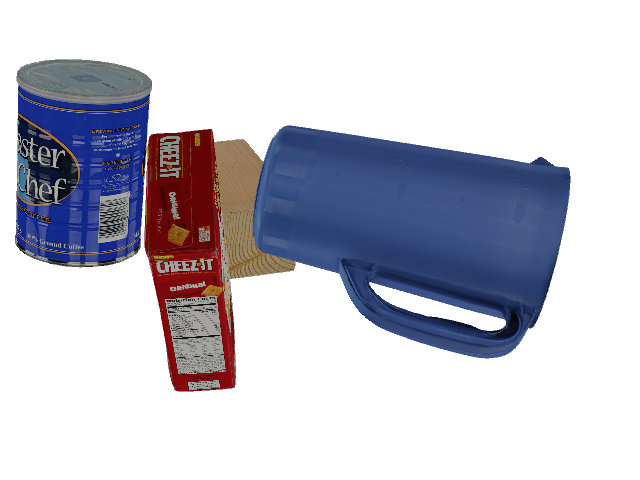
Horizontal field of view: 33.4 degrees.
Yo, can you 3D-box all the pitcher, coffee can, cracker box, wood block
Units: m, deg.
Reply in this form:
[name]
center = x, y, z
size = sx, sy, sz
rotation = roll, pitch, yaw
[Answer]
[pitcher]
center = 0.070, -0.009, 0.862
size = 0.243, 0.145, 0.149
rotation = 12, 16, 6
[coffee can]
center = -0.190, -0.063, 0.850
size = 0.103, 0.140, 0.103
rotation = 6, 23, -3
[cracker box]
center = -0.129, 0.023, 1.062
size = 0.072, 0.164, 0.214
rotation = -5, -43, -3
[wood block]
center = -0.105, -0.043, 1.320
size = 0.090, 0.090, 0.206
rotation = -7, 29, -21
